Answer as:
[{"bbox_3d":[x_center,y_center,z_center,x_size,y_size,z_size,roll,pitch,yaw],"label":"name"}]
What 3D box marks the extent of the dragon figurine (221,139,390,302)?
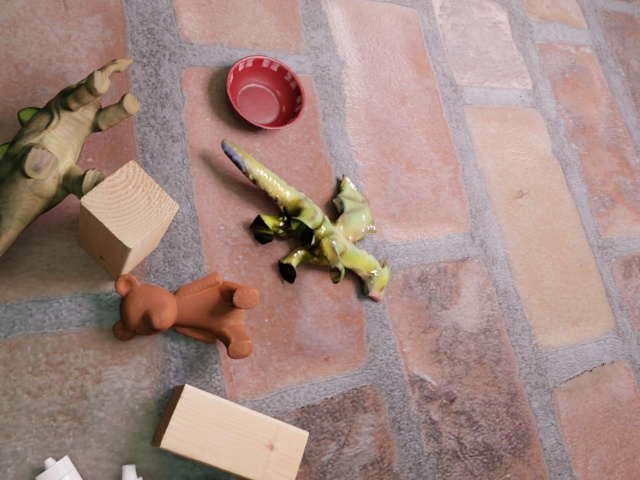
[{"bbox_3d":[0.003,-0.049,0.983,0.246,0.120,0.410,-32,90,-48],"label":"dragon figurine"}]
